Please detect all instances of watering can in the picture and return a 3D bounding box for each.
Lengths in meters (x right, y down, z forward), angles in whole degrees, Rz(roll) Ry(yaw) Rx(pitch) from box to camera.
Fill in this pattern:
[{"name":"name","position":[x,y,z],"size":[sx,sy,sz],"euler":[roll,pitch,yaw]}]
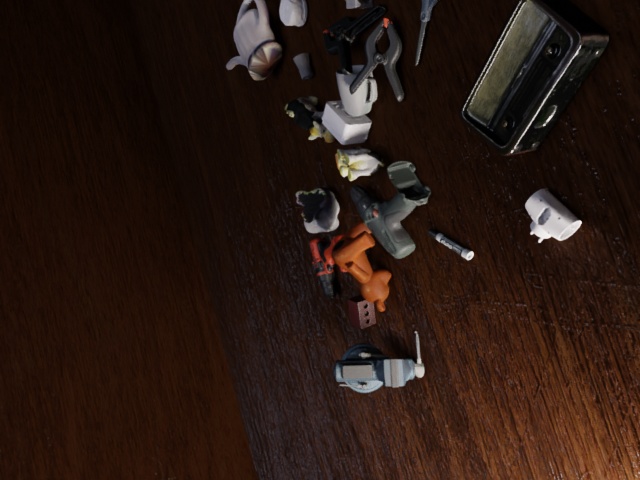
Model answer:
[{"name":"watering can","position":[-0.216,-0.595,1.615],"size":[0.227,0.104,0.341],"euler":[66,150,18]}]

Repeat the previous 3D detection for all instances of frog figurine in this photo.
[{"name":"frog figurine","position":[0.004,-0.074,1.470],"size":[0.139,0.123,0.157],"euler":[45,176,32]}]
